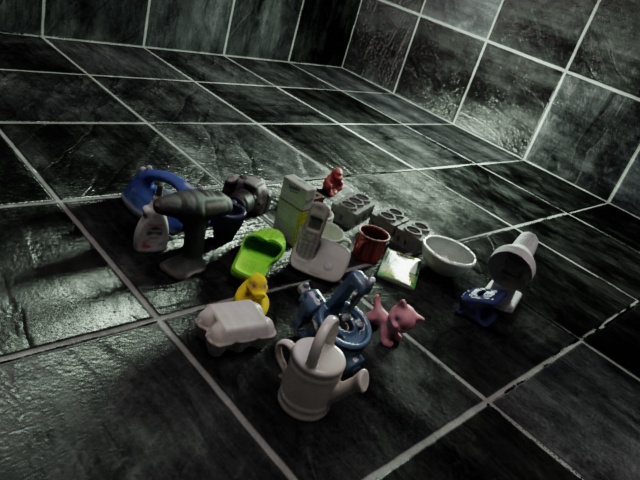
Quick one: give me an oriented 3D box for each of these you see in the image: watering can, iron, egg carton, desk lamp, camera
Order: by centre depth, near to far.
[{"bbox_3d":[0.002,0.220,1.015,0.173,0.194,0.101,16,27,-4],"label":"watering can"},{"bbox_3d":[-0.168,0.173,1.137,0.151,0.069,0.107,-5,34,-37],"label":"egg carton"},{"bbox_3d":[-0.403,-0.119,1.463,0.257,0.141,0.119,26,28,16],"label":"iron"},{"bbox_3d":[0.519,0.088,1.560,0.117,0.213,0.204,28,29,20],"label":"desk lamp"},{"bbox_3d":[-0.223,-0.131,1.641,0.143,0.101,0.137,25,28,13],"label":"camera"}]

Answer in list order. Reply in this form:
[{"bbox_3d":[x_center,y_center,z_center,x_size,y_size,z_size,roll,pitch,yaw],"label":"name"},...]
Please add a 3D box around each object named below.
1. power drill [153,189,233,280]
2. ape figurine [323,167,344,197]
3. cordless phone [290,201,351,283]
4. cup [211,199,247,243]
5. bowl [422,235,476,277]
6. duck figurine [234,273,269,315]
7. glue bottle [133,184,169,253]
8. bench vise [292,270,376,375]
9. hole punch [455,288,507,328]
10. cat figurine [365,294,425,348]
[{"bbox_3d":[-0.291,-0.021,1.273,0.075,0.208,0.230,29,29,21],"label":"power drill"},{"bbox_3d":[0.050,-0.204,1.956,0.078,0.092,0.076,2,31,-29],"label":"ape figurine"},{"bbox_3d":[0.013,0.005,1.437,0.147,0.185,0.094,19,27,3],"label":"cordless phone"},{"bbox_3d":[-0.241,-0.048,1.480,0.092,0.095,0.117,15,27,-6],"label":"cup"},{"bbox_3d":[0.366,0.058,1.675,0.167,0.075,0.167,14,27,-7],"label":"bowl"},{"bbox_3d":[-0.143,0.110,1.253,0.078,0.086,0.104,5,29,-23],"label":"duck figurine"},{"bbox_3d":[-0.379,-0.051,1.315,0.078,0.173,0.037,-5,34,-37],"label":"glue bottle"},{"bbox_3d":[0.025,0.138,1.156,0.207,0.220,0.122,29,29,20],"label":"bench vise"},{"bbox_3d":[0.422,0.161,1.499,0.100,0.091,0.109,31,30,25],"label":"hole punch"},{"bbox_3d":[0.165,0.172,1.290,0.127,0.118,0.067,34,31,29],"label":"cat figurine"}]
